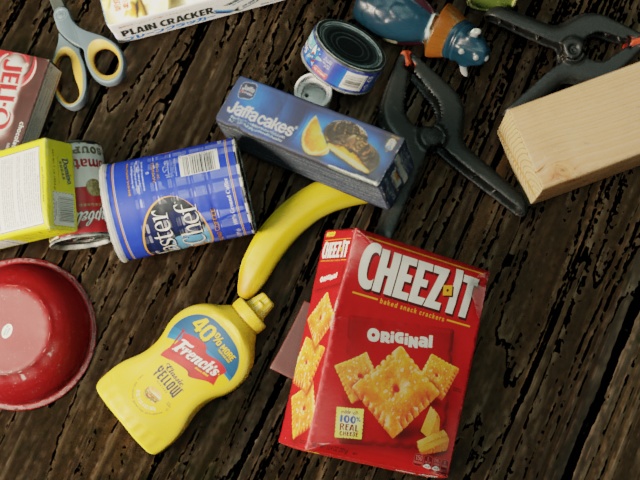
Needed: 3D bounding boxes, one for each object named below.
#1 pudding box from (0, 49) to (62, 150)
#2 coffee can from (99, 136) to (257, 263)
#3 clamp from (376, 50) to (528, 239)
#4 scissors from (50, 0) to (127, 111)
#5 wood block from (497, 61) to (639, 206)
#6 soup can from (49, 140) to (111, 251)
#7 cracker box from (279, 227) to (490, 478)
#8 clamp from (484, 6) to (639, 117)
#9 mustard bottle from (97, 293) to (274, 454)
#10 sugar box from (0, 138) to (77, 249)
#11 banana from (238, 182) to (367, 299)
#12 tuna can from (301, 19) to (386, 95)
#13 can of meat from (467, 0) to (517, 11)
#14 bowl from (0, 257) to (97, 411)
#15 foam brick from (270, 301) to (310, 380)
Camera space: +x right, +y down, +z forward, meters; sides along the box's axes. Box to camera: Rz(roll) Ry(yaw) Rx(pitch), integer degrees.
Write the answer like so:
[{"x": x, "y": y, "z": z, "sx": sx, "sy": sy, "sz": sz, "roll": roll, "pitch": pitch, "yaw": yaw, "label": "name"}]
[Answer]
[{"x": -0.336, "y": -0.145, "z": 1.136, "sx": 0.090, "sy": 0.039, "sz": 0.113, "roll": 13, "pitch": 81, "yaw": 16, "label": "pudding box"}, {"x": -0.143, "y": -0.041, "z": 1.088, "sx": 0.140, "sy": 0.103, "sz": 0.103, "roll": -12, "pitch": 80, "yaw": -1, "label": "coffee can"}, {"x": 0.125, "y": -0.100, "z": 1.122, "sx": 0.164, "sy": 0.036, "sz": 0.210, "roll": -6, "pitch": 75, "yaw": -11, "label": "clamp"}, {"x": -0.262, "y": -0.241, "z": 1.165, "sx": 0.096, "sy": 0.016, "sz": 0.202, "roll": -8, "pitch": 79, "yaw": 10, "label": "scissors"}, {"x": 0.300, "y": -0.117, "z": 1.095, "sx": 0.206, "sy": 0.090, "sz": 0.091, "roll": -21, "pitch": 80, "yaw": -1, "label": "wood block"}, {"x": -0.253, "y": -0.046, "z": 1.109, "sx": 0.068, "sy": 0.068, "sz": 0.102, "roll": -10, "pitch": 81, "yaw": 0, "label": "soup can"}, {"x": 0.066, "y": 0.112, "z": 1.038, "sx": 0.164, "sy": 0.072, "sz": 0.213, "roll": 17, "pitch": 80, "yaw": -25, "label": "cracker box"}, {"x": 0.260, "y": -0.188, "z": 1.135, "sx": 0.171, "sy": 0.039, "sz": 0.120, "roll": 0, "pitch": 94, "yaw": -1, "label": "clamp"}, {"x": -0.124, "y": 0.122, "z": 1.082, "sx": 0.191, "sy": 0.058, "sz": 0.096, "roll": -40, "pitch": 83, "yaw": -5, "label": "mustard bottle"}, {"x": -0.327, "y": -0.039, "z": 1.085, "sx": 0.177, "sy": 0.048, "sz": 0.093, "roll": -11, "pitch": 79, "yaw": 32, "label": "sugar box"}, {"x": -0.014, "y": -0.016, "z": 1.113, "sx": 0.197, "sy": 0.037, "sz": 0.069, "roll": -32, "pitch": 80, "yaw": -4, "label": "banana"}, {"x": 0.026, "y": -0.193, "z": 1.119, "sx": 0.086, "sy": 0.034, "sz": 0.086, "roll": 19, "pitch": 41, "yaw": -17, "label": "tuna can"}, {"x": 0.189, "y": -0.296, "z": 1.124, "sx": 0.057, "sy": 0.102, "sz": 0.084, "roll": 9, "pitch": 83, "yaw": 4, "label": "can of meat"}, {"x": -0.314, "y": 0.094, "z": 1.094, "sx": 0.162, "sy": 0.055, "sz": 0.162, "roll": 0, "pitch": 81, "yaw": 2, "label": "bowl"}, {"x": -0.010, "y": 0.108, "z": 1.085, "sx": 0.053, "sy": 0.051, "sz": 0.078, "roll": 27, "pitch": 83, "yaw": 4, "label": "foam brick"}]
